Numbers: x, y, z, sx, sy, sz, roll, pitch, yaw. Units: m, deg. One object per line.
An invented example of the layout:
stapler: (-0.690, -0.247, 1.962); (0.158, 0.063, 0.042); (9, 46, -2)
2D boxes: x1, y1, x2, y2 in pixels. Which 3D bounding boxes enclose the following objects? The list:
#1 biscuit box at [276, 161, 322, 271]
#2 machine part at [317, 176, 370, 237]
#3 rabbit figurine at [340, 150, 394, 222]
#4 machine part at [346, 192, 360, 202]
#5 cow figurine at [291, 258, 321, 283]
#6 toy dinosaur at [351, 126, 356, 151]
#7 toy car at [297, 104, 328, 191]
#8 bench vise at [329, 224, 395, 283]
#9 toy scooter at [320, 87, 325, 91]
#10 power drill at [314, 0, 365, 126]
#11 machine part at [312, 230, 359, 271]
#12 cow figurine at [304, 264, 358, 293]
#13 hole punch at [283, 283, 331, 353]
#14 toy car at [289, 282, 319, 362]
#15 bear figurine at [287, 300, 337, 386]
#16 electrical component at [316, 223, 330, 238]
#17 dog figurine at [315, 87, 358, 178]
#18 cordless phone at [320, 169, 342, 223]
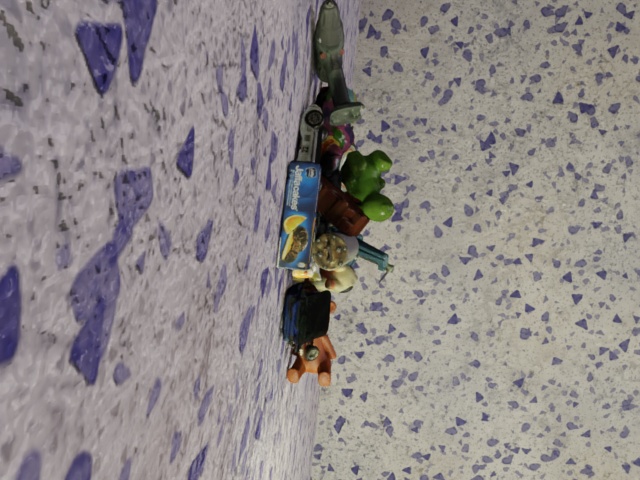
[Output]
biscuit box: (-0.038, -0.045, 1.005); (0.063, 0.059, 0.202); (1, 95, -86)
machine part: (0.033, -0.079, 1.180); (0.056, 0.179, 0.179); (-49, -178, 10)
rabbit figurine: (0.110, -0.111, 1.305); (0.159, 0.121, 0.170); (-46, -122, 43)
machine part: (0.077, -0.053, 1.625); (0.201, 0.087, 0.201); (-54, 168, 20)
cow figurine: (-0.030, 0.046, 1.195); (0.167, 0.068, 0.098); (88, 3, -84)
toy dinosaur: (0.043, -0.223, 1.614); (0.198, 0.105, 0.471); (80, 19, -49)
toy car: (-0.020, -0.177, 1.090); (0.073, 0.056, 0.201); (62, 32, -72)
bench vise: (0.090, 0.018, 1.439); (0.129, 0.241, 0.223); (-49, 153, -35)
toy scooter: (0.034, -0.353, 1.415); (0.135, 0.075, 0.183); (-79, 171, -53)
power drill: (0.032, -0.360, 1.143); (0.232, 0.086, 0.207); (105, -34, -81)
machine part: (0.036, 0.019, 1.153); (0.243, 0.079, 0.079); (-18, 114, -77)
cow figurine: (0.016, 0.093, 1.348); (0.195, 0.127, 0.085); (-3, -108, 52)
hole punch: (-0.045, 0.158, 1.177); (0.116, 0.092, 0.142); (-9, 110, -54)
toy car: (-0.038, 0.197, 1.284); (0.089, 0.053, 0.202); (28, -62, 46)
bear figurine: (-0.016, 0.257, 1.383); (0.132, 0.120, 0.195); (-62, 157, -68)
electrical component: (-0.003, -0.004, 1.302); (0.119, 0.048, 0.074); (131, -39, -88)
dog figurine: (0.025, -0.253, 1.254); (0.219, 0.109, 0.191); (-69, 166, -64)
cordless phone: (0.009, -0.132, 1.381); (0.184, 0.089, 0.146); (-84, 179, -71)
